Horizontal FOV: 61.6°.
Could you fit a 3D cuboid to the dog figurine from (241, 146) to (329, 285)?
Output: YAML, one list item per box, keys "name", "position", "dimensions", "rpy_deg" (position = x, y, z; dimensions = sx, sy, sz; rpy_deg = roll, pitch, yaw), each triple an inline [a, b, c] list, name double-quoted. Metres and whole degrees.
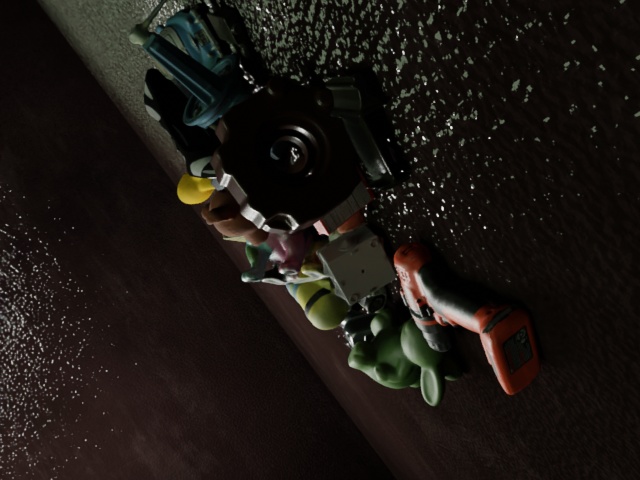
- name: "dog figurine"
  position: [-0.063, -0.042, 0.886]
  dimensions: [0.191, 0.109, 0.219]
  rpy_deg: [12, -109, -57]

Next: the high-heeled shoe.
- name: "high-heeled shoe"
  position: [-0.201, -0.187, 0.841]
  dimensions: [0.249, 0.086, 0.145]
  rpy_deg: [25, 134, 44]

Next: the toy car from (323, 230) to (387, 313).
- name: "toy car"
  position: [0.063, 0.051, 0.894]
  dimensions: [0.074, 0.056, 0.201]
  rpy_deg: [33, 158, 40]

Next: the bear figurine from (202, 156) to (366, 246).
- name: "bear figurine"
  position: [-0.056, -0.039, 0.749]
  dimensions: [0.131, 0.196, 0.120]
  rpy_deg: [63, 165, -14]

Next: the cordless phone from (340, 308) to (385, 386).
- name: "cordless phone"
  position: [0.075, 0.187, 1.038]
  dimensions: [0.184, 0.089, 0.146]
  rpy_deg: [18, 144, 46]

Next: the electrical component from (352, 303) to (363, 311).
- name: "electrical component"
  position: [0.038, 0.095, 1.095]
  dimensions: [0.119, 0.048, 0.074]
  rpy_deg: [36, 157, 46]

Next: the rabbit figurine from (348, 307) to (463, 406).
- name: "rabbit figurine"
  position: [0.142, 0.180, 0.840]
  dimensions: [0.159, 0.121, 0.170]
  rpy_deg: [48, 150, 7]

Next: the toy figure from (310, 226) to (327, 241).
- name: "toy figure"
  position: [-0.002, -0.002, 0.969]
  dimensions: [0.154, 0.058, 0.064]
  rpy_deg: [50, 174, -8]

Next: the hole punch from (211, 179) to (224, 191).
- name: "hole punch"
  position: [-0.126, -0.111, 0.974]
  dimensions: [0.116, 0.092, 0.142]
  rpy_deg: [51, 139, 7]

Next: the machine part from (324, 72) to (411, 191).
- name: "machine part"
  position: [0.051, -0.114, 0.574]
  dimensions: [0.084, 0.039, 0.138]
  rpy_deg: [21, 144, 56]

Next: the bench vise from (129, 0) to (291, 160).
- name: "bench vise"
  position: [-0.146, -0.203, 0.731]
  dimensions: [0.240, 0.129, 0.224]
  rpy_deg: [35, -170, -33]

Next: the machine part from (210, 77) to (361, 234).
- name: "machine part"
  position: [-0.036, -0.098, 0.624]
  dimensions: [0.179, 0.179, 0.056]
  rpy_deg: [54, 163, -3]

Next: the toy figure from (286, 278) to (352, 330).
- name: "toy figure"
  position: [-0.011, 0.100, 1.021]
  dimensions: [0.082, 0.089, 0.180]
  rpy_deg: [26, -174, -44]

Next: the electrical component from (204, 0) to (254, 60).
- name: "electrical component"
  position: [-0.126, -0.292, 0.733]
  dimensions: [0.063, 0.021, 0.093]
  rpy_deg: [37, 162, 47]

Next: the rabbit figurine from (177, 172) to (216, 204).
- name: "rabbit figurine"
  position: [-0.212, -0.129, 1.100]
  dimensions: [0.121, 0.173, 0.162]
  rpy_deg: [59, 169, -8]

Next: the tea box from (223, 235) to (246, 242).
- name: "tea box"
  position: [-0.154, -0.048, 1.124]
  dimensions: [0.169, 0.068, 0.098]
  rpy_deg: [0, -98, -83]

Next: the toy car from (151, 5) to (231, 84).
- name: "toy car"
  position: [-0.211, -0.296, 0.844]
  dimensions: [0.109, 0.103, 0.162]
  rpy_deg: [58, 167, -23]
